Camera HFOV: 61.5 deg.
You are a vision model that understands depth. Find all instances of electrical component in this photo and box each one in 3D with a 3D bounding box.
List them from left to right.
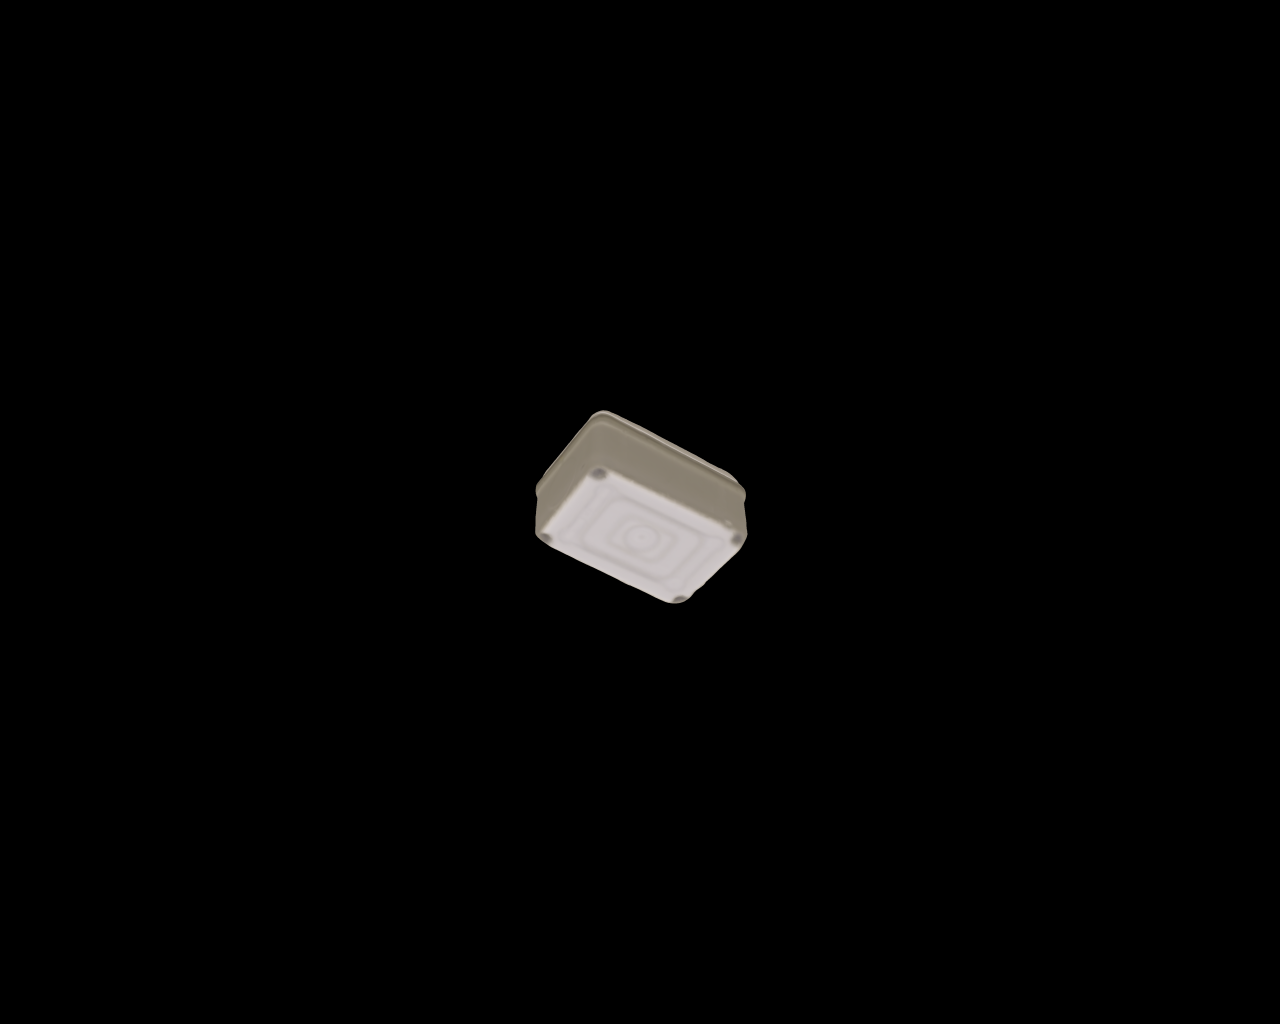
[{"bbox_3d":[0.001,-0.003,0.650,0.113,0.057,0.078,27,-53,-22],"label":"electrical component"}]
